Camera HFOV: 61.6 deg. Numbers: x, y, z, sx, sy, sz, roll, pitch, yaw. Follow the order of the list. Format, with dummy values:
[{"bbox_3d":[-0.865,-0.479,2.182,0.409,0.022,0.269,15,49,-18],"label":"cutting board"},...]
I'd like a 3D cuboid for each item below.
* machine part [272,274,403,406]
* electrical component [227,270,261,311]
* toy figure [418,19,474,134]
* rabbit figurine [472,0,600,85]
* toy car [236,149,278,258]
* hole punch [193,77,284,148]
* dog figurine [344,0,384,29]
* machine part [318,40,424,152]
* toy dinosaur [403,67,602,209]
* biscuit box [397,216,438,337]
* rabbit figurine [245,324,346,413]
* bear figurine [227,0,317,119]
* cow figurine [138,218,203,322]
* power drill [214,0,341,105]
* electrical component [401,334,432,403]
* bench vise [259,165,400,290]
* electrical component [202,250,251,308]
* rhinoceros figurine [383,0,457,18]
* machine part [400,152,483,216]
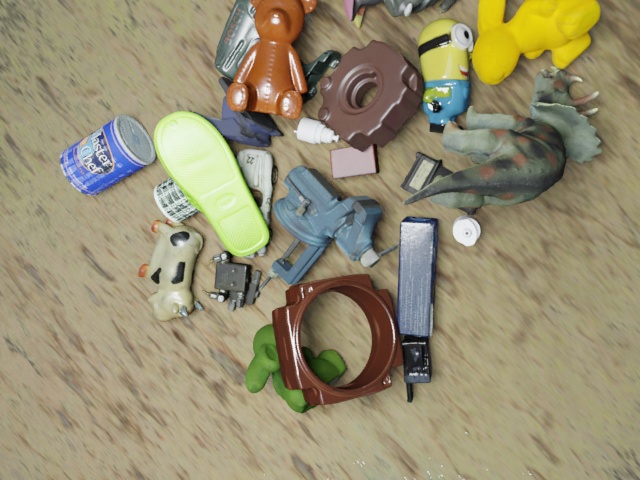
[{"bbox_3d":[0.031,0.164,0.904,0.201,0.087,0.201,-6,80,-26],"label":"machine part"},{"bbox_3d":[-0.147,0.097,1.034,0.063,0.021,0.094,18,100,10],"label":"electrical component"},{"bbox_3d":[0.200,-0.262,0.869,0.089,0.082,0.180,5,101,11],"label":"toy figure"},{"bbox_3d":[0.301,-0.315,0.810,0.173,0.122,0.162,-37,79,10],"label":"rabbit figurine"},{"bbox_3d":[-0.125,-0.065,0.988,0.074,0.056,0.201,8,99,12],"label":"toy car"},{"bbox_3d":[-0.144,-0.205,0.938,0.092,0.142,0.116,-43,73,14],"label":"hole punch"},{"bbox_3d":[0.020,-0.457,0.873,0.192,0.108,0.219,-7,99,14],"label":"dog figurine"},{"bbox_3d":[0.078,-0.236,0.876,0.179,0.056,0.179,-11,70,34],"label":"machine part"},{"bbox_3d":[0.281,-0.116,0.762,0.192,0.405,0.131,9,128,32],"label":"toy dinosaur"},{"bbox_3d":[0.170,0.061,0.932,0.063,0.059,0.202,4,99,15],"label":"biscuit box"},{"bbox_3d":[-0.069,0.232,0.982,0.170,0.159,0.121,42,116,20],"label":"rabbit figurine"},{"bbox_3d":[-0.069,-0.293,0.833,0.120,0.132,0.195,11,106,-3],"label":"bear figurine"},{"bbox_3d":[-0.278,0.066,1.033,0.127,0.085,0.194,22,102,16],"label":"cow figurine"},{"bbox_3d":[-0.066,-0.350,0.922,0.207,0.086,0.232,38,106,2],"label":"power drill"},{"bbox_3d":[0.172,0.225,0.948,0.048,0.075,0.119,-6,92,15],"label":"electrical component"},{"bbox_3d":[-0.007,-0.001,0.931,0.224,0.129,0.240,43,117,8],"label":"bench vise"},{"bbox_3d":[-0.173,0.072,1.001,0.078,0.045,0.102,13,95,12],"label":"electrical component"},{"bbox_3d":[0.191,-0.404,0.835,0.190,0.112,0.073,-25,94,8],"label":"rhinoceros figurine"},{"bbox_3d":[0.213,-0.089,0.913,0.139,0.039,0.084,27,95,11],"label":"machine part"}]
